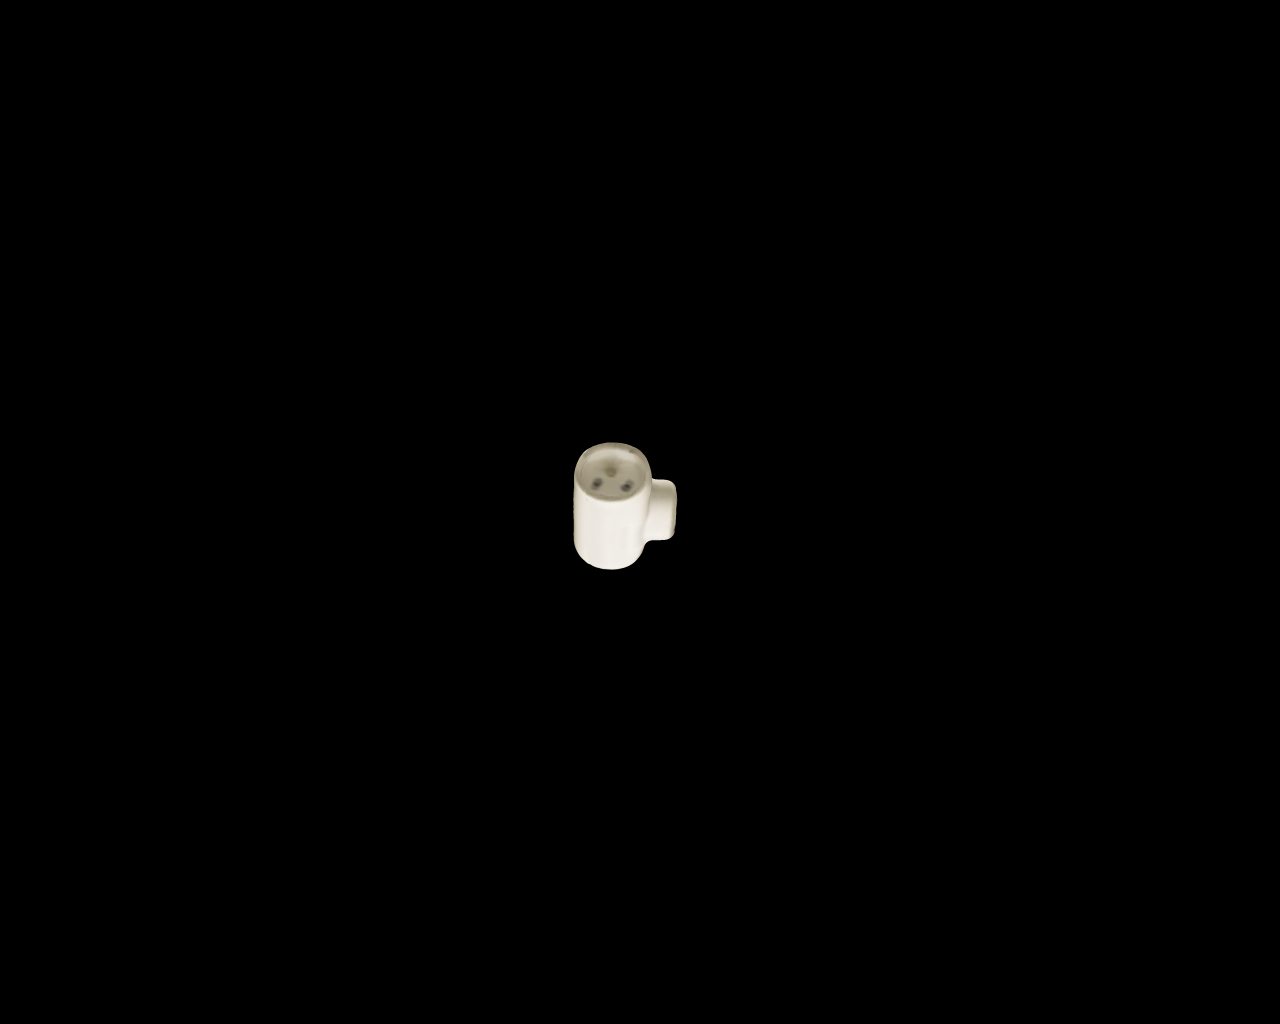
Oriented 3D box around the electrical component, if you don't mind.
[{"bbox_3d":[0.001,-0.003,0.650,0.079,0.043,0.077,1,-34,-2],"label":"electrical component"}]
